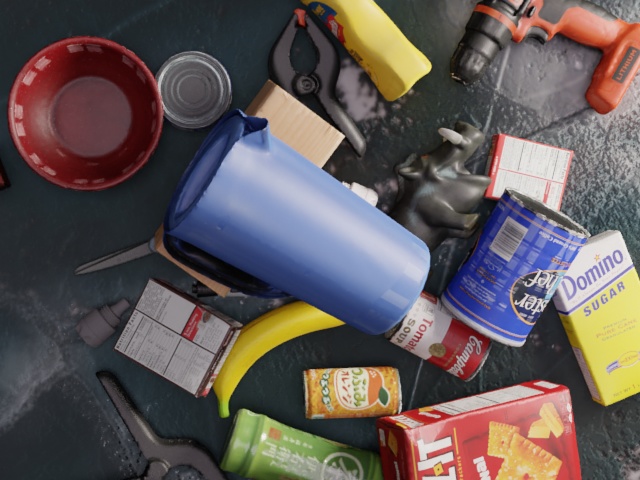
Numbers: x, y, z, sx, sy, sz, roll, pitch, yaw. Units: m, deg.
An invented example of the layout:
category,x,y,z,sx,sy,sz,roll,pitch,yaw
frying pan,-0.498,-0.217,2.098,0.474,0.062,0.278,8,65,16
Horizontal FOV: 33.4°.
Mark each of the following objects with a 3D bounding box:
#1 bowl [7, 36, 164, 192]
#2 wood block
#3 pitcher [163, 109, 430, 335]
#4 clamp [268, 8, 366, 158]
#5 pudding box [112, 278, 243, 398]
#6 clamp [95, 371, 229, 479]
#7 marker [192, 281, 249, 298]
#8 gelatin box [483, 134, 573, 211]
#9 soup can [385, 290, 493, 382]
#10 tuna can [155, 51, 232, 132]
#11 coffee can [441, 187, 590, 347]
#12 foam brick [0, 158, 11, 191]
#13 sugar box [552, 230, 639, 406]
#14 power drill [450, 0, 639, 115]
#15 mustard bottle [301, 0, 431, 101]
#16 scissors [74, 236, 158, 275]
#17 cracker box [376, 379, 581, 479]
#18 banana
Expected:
category,x,y,z,sx,sy,sz,roll,pitch,yaw
bowl,-0.246,-0.132,1.134,0.162,0.055,0.162,0,93,-5
wood block,-0.076,-0.056,1.111,0.090,0.090,0.206,36,95,-13
pitcher,-0.024,-0.003,1.026,0.242,0.149,0.145,32,81,-18
clamp,-0.005,-0.163,1.163,0.120,0.039,0.171,2,100,-12
pudding box,-0.153,0.105,1.149,0.113,0.039,0.090,28,91,15
clamp,-0.189,0.261,1.164,0.210,0.036,0.164,30,81,-8
marker,-0.080,0.054,1.175,0.121,0.020,0.020,0,93,-5
gelatin box,0.230,-0.073,1.191,0.089,0.030,0.073,13,90,-6
soup can,0.131,0.102,1.172,0.102,0.068,0.068,28,90,-5
tuna can,-0.138,-0.161,1.153,0.086,0.034,0.086,0,93,-5
coffee can,0.208,0.029,1.142,0.102,0.103,0.140,27,104,-6
foam brick,-0.363,-0.072,1.116,0.053,0.078,0.051,-20,93,-4
sugar box,0.322,0.087,1.198,0.093,0.048,0.176,-24,96,-3
power drill,0.255,-0.216,1.172,0.187,0.057,0.184,31,90,-6
mustard bottle,0.035,-0.236,1.132,0.058,0.096,0.191,-42,95,-1
scissors,-0.170,-0.016,1.165,0.201,0.016,0.096,-4,96,-6
cracker box,0.178,0.255,1.152,0.213,0.072,0.164,-9,94,-24
banana,-0.049,0.111,1.175,0.198,0.037,0.069,-36,116,-1
